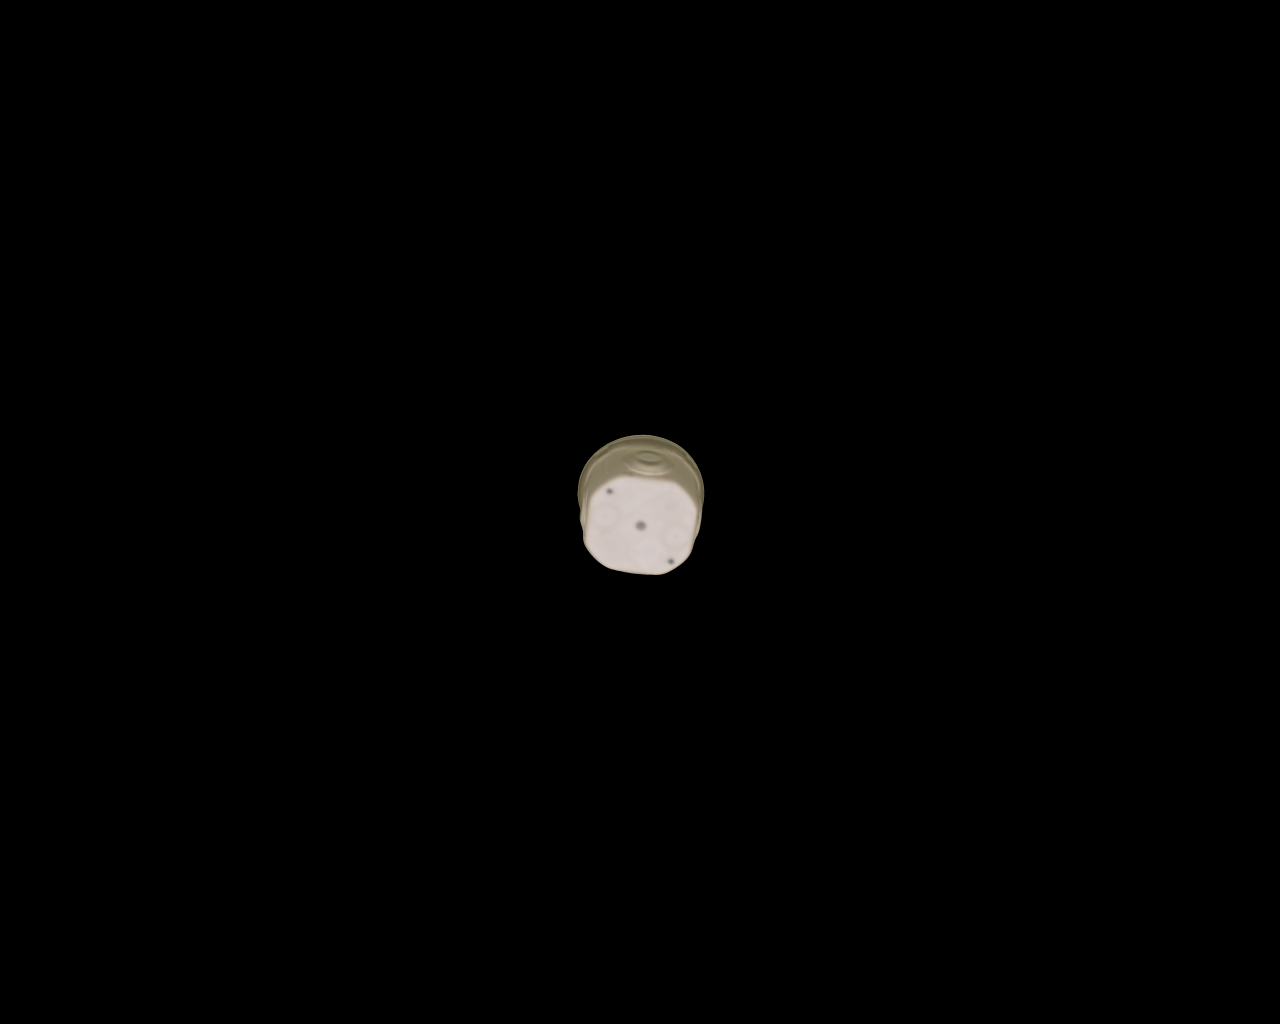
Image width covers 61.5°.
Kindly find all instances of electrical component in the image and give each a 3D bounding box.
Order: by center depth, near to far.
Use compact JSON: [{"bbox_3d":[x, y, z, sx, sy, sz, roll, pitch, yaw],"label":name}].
[{"bbox_3d":[0.001,-0.003,0.650,0.080,0.080,0.051,0,27,0],"label":"electrical component"}]
